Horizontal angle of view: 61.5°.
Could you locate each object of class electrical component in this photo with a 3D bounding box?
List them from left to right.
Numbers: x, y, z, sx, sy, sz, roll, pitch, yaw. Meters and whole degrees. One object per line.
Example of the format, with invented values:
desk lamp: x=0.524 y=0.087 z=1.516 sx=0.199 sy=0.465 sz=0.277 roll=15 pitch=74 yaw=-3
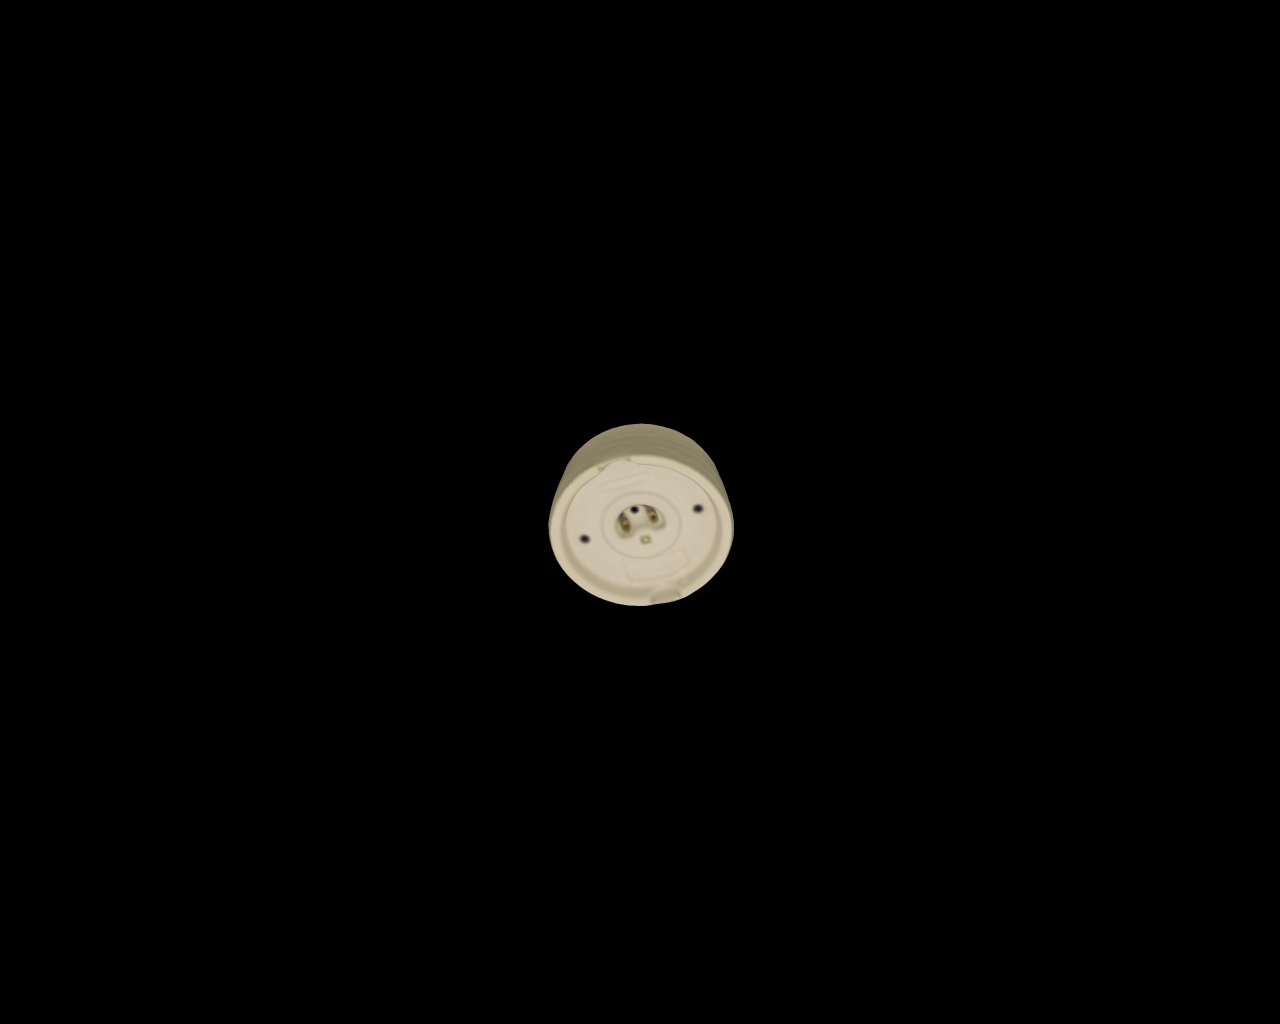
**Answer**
electrical component: x=0.001 y=-0.003 z=0.650 sx=0.108 sy=0.108 sz=0.060 roll=0 pitch=32 yaw=0
